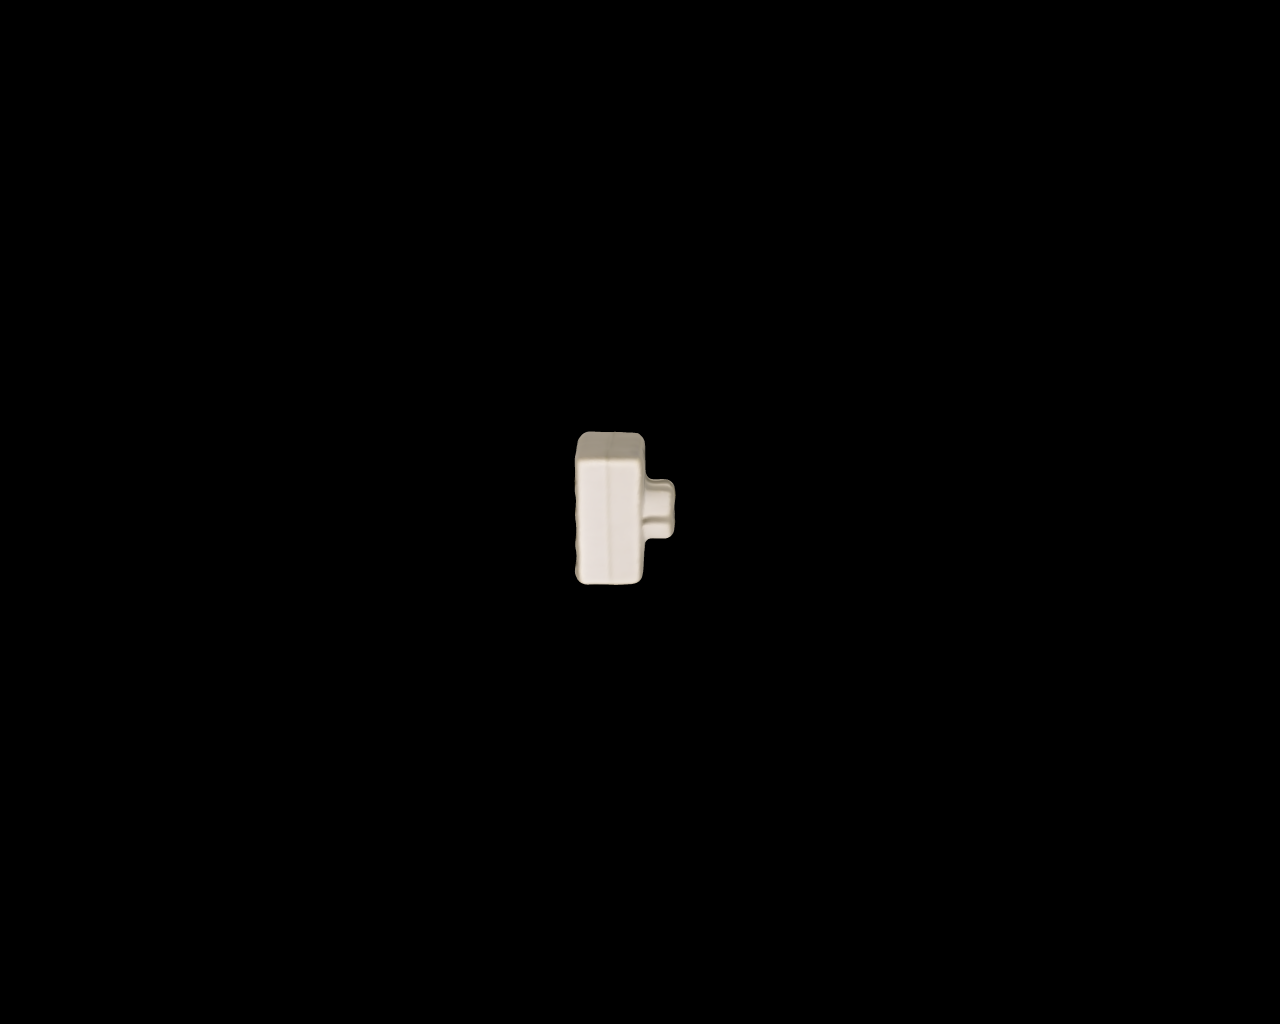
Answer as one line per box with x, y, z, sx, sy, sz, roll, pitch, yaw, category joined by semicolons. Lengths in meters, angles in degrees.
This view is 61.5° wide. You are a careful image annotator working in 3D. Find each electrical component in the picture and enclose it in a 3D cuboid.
0.001;-0.003;0.650;0.076;0.083;0.047;0;24;0;electrical component
